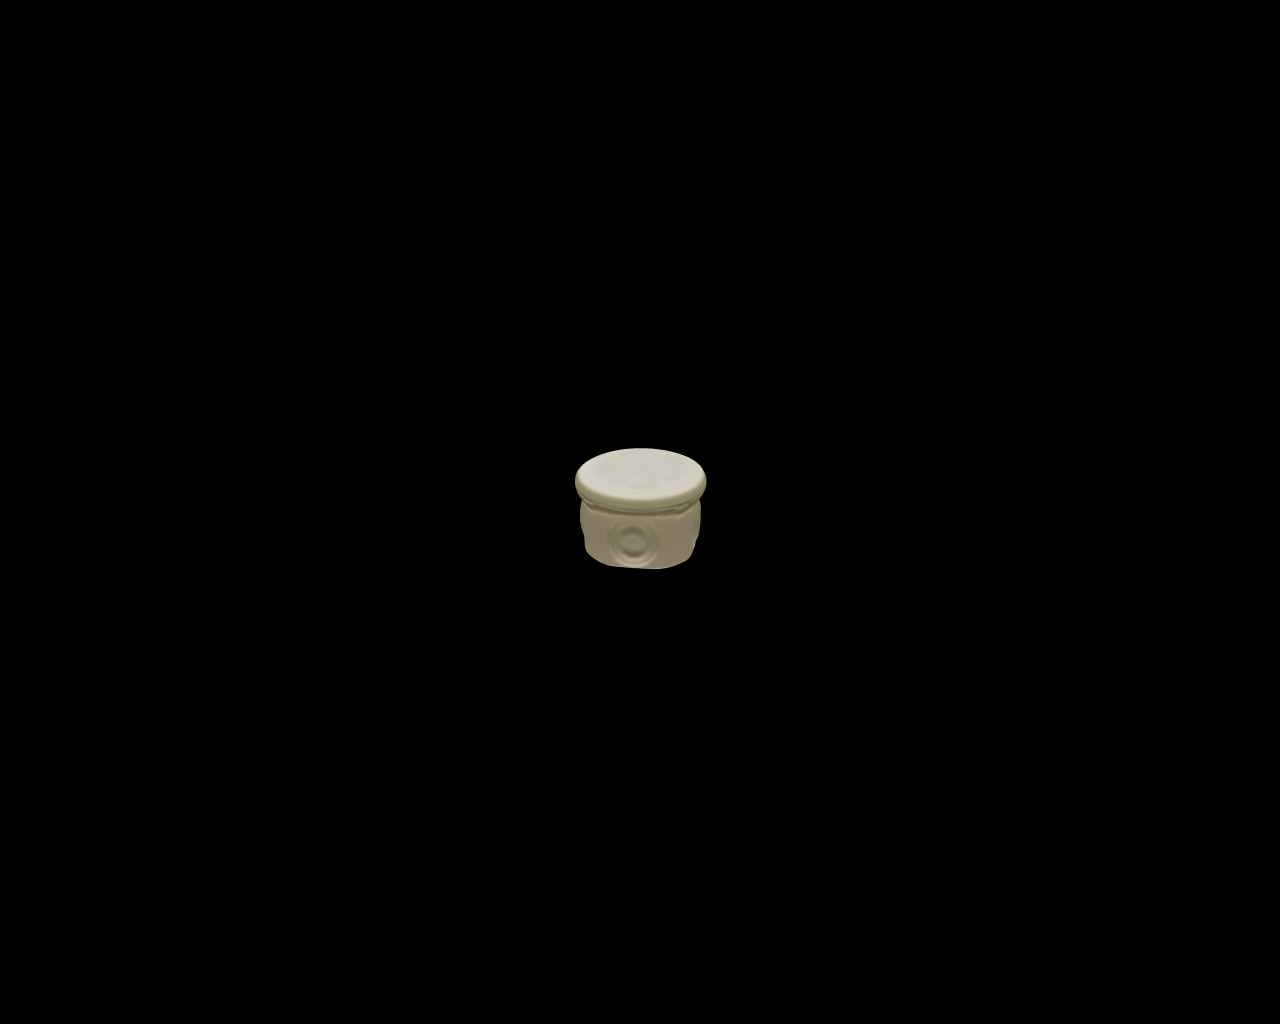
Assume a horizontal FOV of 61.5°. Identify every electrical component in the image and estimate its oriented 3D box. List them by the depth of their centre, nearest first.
[{"bbox_3d":[0.001,-0.003,0.650,0.080,0.050,0.080,0,26,0],"label":"electrical component"}]
